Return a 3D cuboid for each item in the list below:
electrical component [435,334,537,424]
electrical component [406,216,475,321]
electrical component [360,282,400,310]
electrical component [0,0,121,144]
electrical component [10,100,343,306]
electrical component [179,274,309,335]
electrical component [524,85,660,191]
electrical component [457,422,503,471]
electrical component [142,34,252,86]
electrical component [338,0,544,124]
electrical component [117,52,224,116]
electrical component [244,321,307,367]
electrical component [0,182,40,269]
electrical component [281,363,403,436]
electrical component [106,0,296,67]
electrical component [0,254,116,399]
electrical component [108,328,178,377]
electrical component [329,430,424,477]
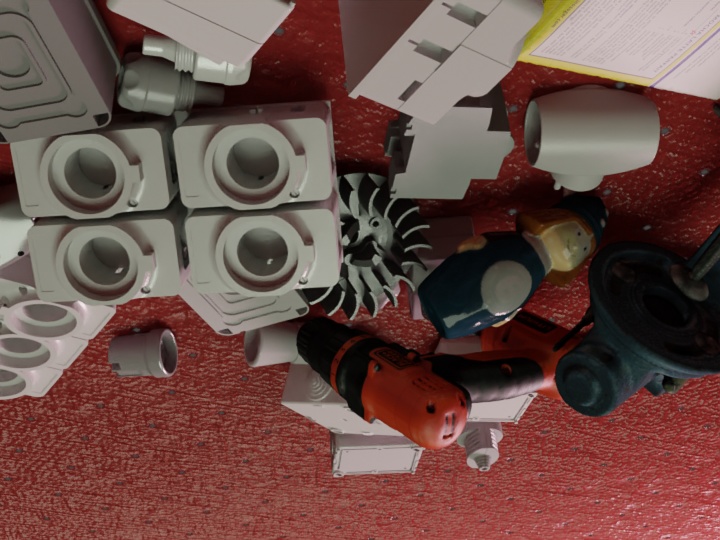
[{"bbox_3d":[0.098,0.093,0.939,0.096,0.061,0.061,2,145,-11],"label":"electrical component"},{"bbox_3d":[0.062,0.015,0.806,0.047,0.075,0.083,-4,146,-2],"label":"electrical component"},{"bbox_3d":[0.000,0.000,0.805,0.043,0.043,0.062,-24,141,24],"label":"electrical component"},{"bbox_3d":[-0.183,-0.129,0.575,0.078,0.057,0.113,-9,144,7],"label":"electrical component"},{"bbox_3d":[-0.108,-0.041,0.660,0.186,0.060,0.105,-3,109,3],"label":"electrical component"},{"bbox_3d":[-0.090,-0.010,0.765,0.078,0.057,0.113,-16,144,15],"label":"electrical component"},{"bbox_3d":[0.147,-0.079,0.709,0.077,0.044,0.079,-1,146,-6],"label":"electrical component"},{"bbox_3d":[0.111,0.148,1.004,0.043,0.081,0.043,-4,146,-3],"label":"electrical component"},{"bbox_3d":[-0.093,-0.126,0.616,0.061,0.035,0.035,5,144,-11],"label":"electrical component"},{"bbox_3d":[0.066,-0.168,0.513,0.060,0.105,0.186,17,140,-30],"label":"electrical component"},{"bbox_3d":[-0.112,-0.108,0.639,0.061,0.035,0.035,7,144,-21],"label":"electrical component"},{"bbox_3d":[-0.058,0.060,0.887,0.065,0.044,0.044,6,144,-25],"label":"electrical component"},{"bbox_3d":[-0.258,-0.039,0.707,0.077,0.043,0.079,-24,120,-2],"label":"electrical component"},{"bbox_3d":[-0.009,0.108,0.933,0.100,0.048,0.100,-4,153,38],"label":"electrical component"},{"bbox_3d":[-0.089,-0.155,0.550,0.096,0.061,0.061,19,139,-32],"label":"electrical component"},{"bbox_3d":[-0.253,0.036,0.805,0.089,0.061,0.150,18,139,-30],"label":"electrical component"},{"bbox_3d":[-0.179,0.070,0.887,0.046,0.040,0.040,-6,146,12],"label":"electrical component"},{"bbox_3d":[0.020,0.154,1.016,0.096,0.061,0.061,-1,146,-6],"label":"electrical component"}]
